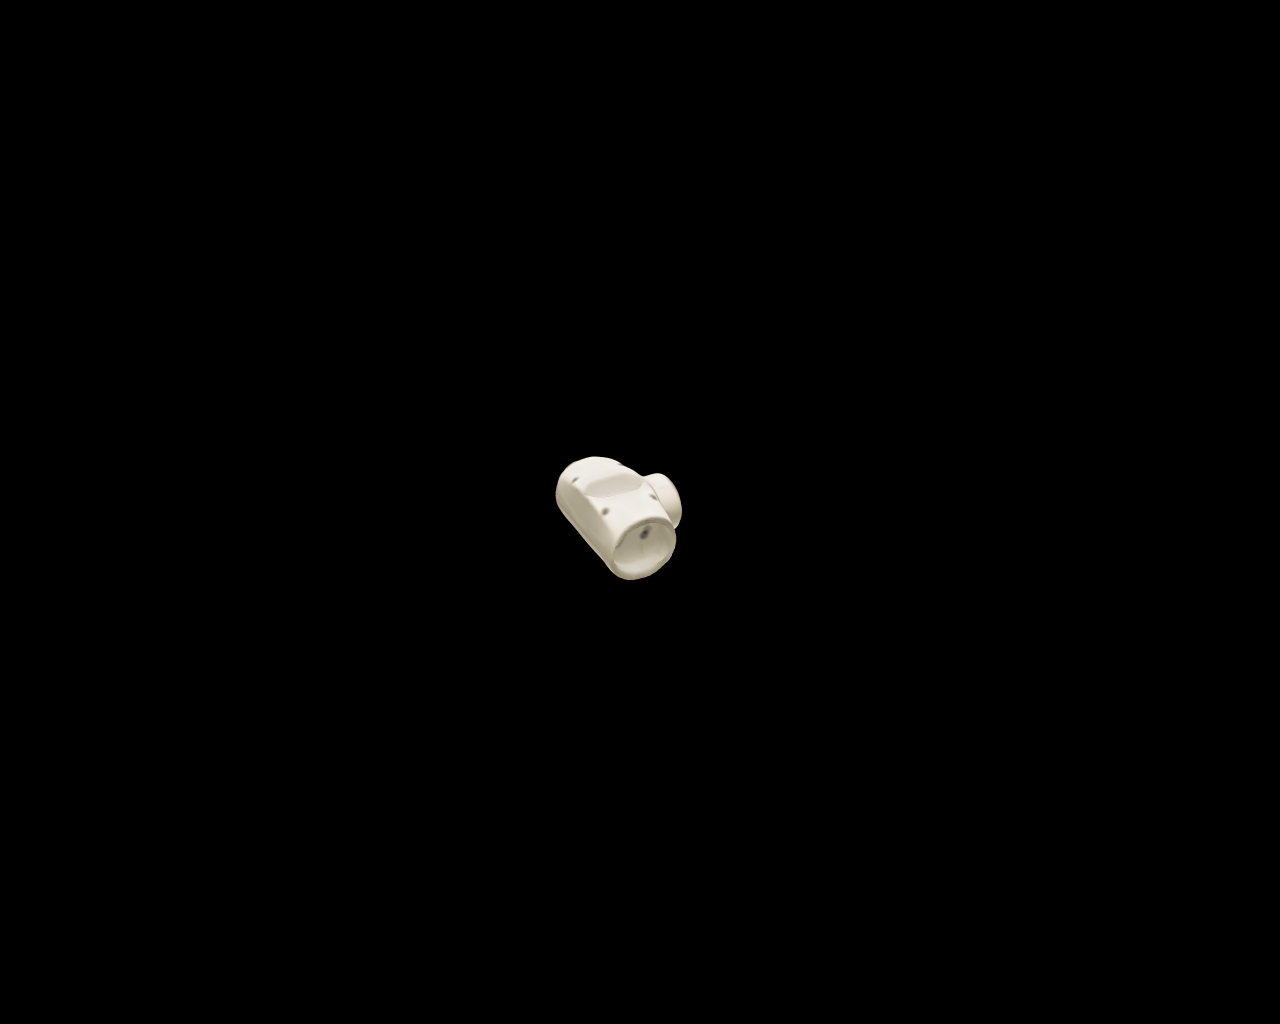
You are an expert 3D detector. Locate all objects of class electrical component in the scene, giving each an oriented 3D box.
[{"bbox_3d":[0.001,-0.003,0.650,0.079,0.043,0.077,-16,37,-22],"label":"electrical component"}]
